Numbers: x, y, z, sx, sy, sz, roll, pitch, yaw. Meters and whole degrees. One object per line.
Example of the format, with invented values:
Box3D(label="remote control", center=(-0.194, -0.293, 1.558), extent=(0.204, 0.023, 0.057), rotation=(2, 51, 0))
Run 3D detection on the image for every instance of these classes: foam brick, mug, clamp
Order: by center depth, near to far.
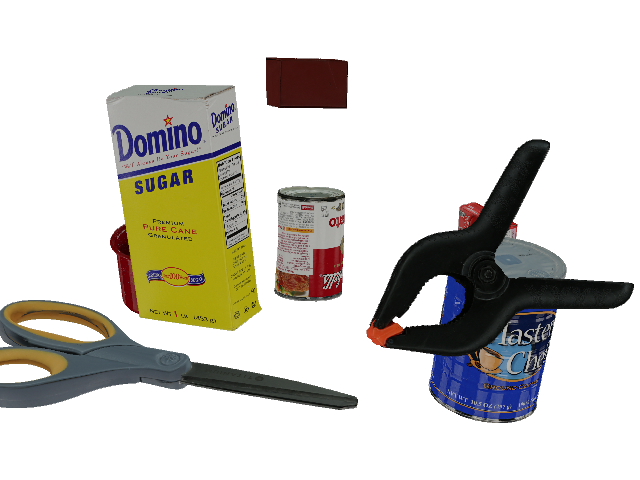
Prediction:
Box3D(label="clamp", center=(0.113, 0.028, 0.681), extent=(0.171, 0.120, 0.039), rotation=(-38, -9, -5))
Box3D(label="foam brick", center=(-0.015, -0.168, 1.140), extent=(0.078, 0.051, 0.053), rotation=(-2, 12, -19))
Box3D(label="mug", center=(-0.193, 0.026, 1.199), extent=(0.117, 0.081, 0.093), rotation=(26, 41, 35))

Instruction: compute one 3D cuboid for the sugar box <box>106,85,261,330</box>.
Box3D(label="sugar box", center=(-0.101, -0.025, 0.791), extent=(0.093, 0.176, 0.048), rotation=(4, 23, 29))

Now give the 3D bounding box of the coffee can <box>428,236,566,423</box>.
Box3D(label="coffee can", center=(0.159, 0.079, 0.971), extent=(0.103, 0.140, 0.103), rotation=(6, 23, -3))

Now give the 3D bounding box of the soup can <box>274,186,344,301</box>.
Box3D(label="soup can", center=(-0.011, 0.002, 1.049), extent=(0.068, 0.102, 0.068), rotation=(2, 13, -1))

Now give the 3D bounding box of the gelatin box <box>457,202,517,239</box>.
Box3D(label="gelatin box", center=(0.195, 0.008, 1.270), extent=(0.030, 0.089, 0.073), rotation=(-17, 33, -29))

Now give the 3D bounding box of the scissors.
Box3D(label="scissors", center=(-0.092, 0.070, 0.525), extent=(0.202, 0.016, 0.096), rotation=(16, 29, 27))
